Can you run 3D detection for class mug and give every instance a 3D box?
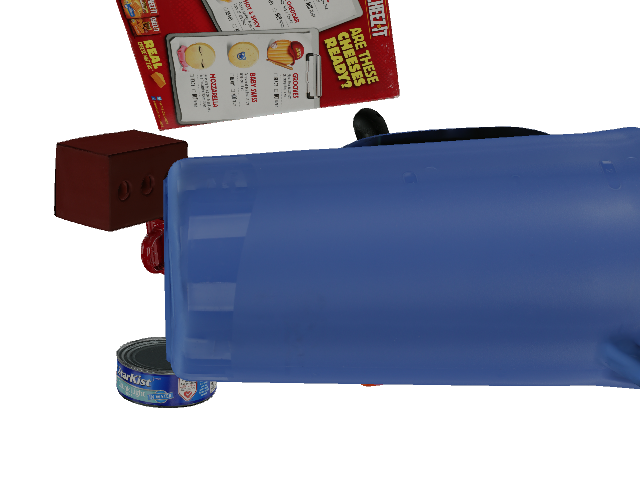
[{"bbox_3d":[-0.161,-0.005,1.204,0.093,0.081,0.117,16,38,23],"label":"mug"}]

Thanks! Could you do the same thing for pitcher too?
[{"bbox_3d":[0.044,0.005,0.537,0.242,0.145,0.149,-1,-3,-8],"label":"pitcher"}]

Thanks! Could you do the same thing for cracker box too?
[{"bbox_3d":[-0.050,-0.187,0.887,0.214,0.164,0.072,-8,44,5],"label":"cracker box"}]

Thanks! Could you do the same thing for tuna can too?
[{"bbox_3d":[-0.130,0.111,0.902,0.086,0.034,0.086,4,14,-1],"label":"tuna can"}]

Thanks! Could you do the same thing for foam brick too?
[{"bbox_3d":[-0.136,-0.043,0.730,0.051,0.053,0.078,16,21,32],"label":"foam brick"}]

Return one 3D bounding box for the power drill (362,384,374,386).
[{"bbox_3d":[0.053,0.047,1.076,0.057,0.188,0.185,-8,22,-32],"label":"power drill"}]

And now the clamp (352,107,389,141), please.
[{"bbox_3d":[0.071,0.002,0.859,0.036,0.210,0.165,-32,-21,-29],"label":"clamp"}]
